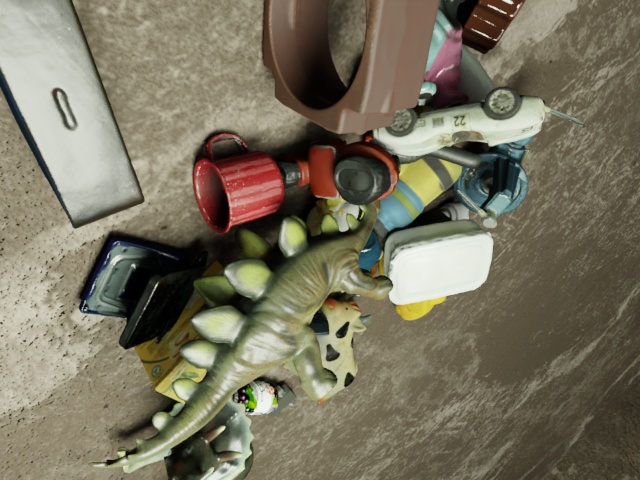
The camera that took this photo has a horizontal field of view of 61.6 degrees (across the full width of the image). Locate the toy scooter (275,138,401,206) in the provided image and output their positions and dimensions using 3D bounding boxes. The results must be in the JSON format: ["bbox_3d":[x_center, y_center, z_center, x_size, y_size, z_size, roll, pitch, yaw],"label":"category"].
[{"bbox_3d":[0.032,-0.095,0.703,0.135,0.184,0.075,-29,121,-53],"label":"toy scooter"}]

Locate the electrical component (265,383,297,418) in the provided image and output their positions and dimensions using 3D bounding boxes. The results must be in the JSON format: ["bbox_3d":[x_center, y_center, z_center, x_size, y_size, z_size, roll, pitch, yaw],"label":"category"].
[{"bbox_3d":[-0.075,0.286,0.952,0.063,0.021,0.093,-38,148,-10],"label":"electrical component"}]

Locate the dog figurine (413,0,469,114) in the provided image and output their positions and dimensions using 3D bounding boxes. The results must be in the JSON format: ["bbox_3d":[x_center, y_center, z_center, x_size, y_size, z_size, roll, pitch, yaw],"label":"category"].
[{"bbox_3d":[0.117,-0.266,0.692,0.108,0.192,0.219,4,81,-37],"label":"dog figurine"}]

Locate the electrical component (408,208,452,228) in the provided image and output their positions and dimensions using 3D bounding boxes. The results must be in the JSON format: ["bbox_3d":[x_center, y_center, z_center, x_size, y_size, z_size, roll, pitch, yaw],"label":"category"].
[{"bbox_3d":[0.185,-0.027,0.896,0.078,0.102,0.045,-19,132,-18],"label":"electrical component"}]

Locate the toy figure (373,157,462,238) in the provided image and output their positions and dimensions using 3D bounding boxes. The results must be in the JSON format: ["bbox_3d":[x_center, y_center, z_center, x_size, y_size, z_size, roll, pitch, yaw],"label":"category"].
[{"bbox_3d":[0.142,-0.078,0.837,0.180,0.089,0.082,-49,164,-6],"label":"toy figure"}]

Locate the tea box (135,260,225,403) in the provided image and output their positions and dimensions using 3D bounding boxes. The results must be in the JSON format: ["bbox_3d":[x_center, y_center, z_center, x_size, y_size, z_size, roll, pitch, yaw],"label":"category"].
[{"bbox_3d":[-0.160,0.124,0.733,0.169,0.098,0.068,-46,135,-1],"label":"tea box"}]

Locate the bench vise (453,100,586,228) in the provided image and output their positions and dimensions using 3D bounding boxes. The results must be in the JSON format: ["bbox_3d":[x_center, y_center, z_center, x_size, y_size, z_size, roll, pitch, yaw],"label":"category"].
[{"bbox_3d":[0.297,-0.111,0.868,0.223,0.129,0.241,-52,-174,42],"label":"bench vise"}]

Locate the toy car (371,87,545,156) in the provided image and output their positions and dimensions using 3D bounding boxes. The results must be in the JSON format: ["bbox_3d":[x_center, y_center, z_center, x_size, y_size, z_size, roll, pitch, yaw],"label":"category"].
[{"bbox_3d":[0.162,-0.136,0.646,0.073,0.202,0.056,11,74,-70],"label":"toy car"}]

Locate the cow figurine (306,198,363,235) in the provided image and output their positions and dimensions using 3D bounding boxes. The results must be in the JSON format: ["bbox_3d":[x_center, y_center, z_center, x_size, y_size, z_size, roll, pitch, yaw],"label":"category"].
[{"bbox_3d":[-0.003,-0.003,0.796,0.167,0.068,0.098,-55,142,7],"label":"cow figurine"}]

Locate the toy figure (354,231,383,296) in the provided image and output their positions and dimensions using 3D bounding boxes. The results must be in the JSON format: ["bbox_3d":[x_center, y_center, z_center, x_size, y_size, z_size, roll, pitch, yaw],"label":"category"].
[{"bbox_3d":[0.066,0.040,0.870,0.154,0.064,0.058,92,23,-57],"label":"toy figure"}]

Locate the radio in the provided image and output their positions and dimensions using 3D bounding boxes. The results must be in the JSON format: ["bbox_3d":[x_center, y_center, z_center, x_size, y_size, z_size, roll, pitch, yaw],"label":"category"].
[{"bbox_3d":[-0.238,-0.136,0.472,0.073,0.131,0.229,-25,131,-23],"label":"radio"}]

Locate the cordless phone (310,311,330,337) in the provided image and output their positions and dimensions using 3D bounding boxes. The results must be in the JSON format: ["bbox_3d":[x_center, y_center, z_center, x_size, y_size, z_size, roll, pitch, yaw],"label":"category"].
[{"bbox_3d":[-0.087,0.155,0.814,0.184,0.089,0.146,-39,161,11],"label":"cordless phone"}]

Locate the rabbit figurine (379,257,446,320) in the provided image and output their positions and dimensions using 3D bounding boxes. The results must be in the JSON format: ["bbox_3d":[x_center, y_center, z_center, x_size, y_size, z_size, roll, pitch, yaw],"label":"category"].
[{"bbox_3d":[0.183,0.075,0.980,0.162,0.122,0.173,-35,149,-27],"label":"rabbit figurine"}]

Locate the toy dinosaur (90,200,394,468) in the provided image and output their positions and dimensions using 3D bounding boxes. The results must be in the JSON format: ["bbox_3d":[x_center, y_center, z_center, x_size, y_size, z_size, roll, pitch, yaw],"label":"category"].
[{"bbox_3d":[-0.059,0.097,0.654,0.198,0.105,0.471,45,65,-21],"label":"toy dinosaur"}]

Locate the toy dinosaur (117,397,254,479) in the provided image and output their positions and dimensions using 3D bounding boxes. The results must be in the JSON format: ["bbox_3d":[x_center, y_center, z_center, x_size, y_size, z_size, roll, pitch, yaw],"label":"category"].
[{"bbox_3d":[-0.166,0.342,0.830,0.192,0.131,0.404,-27,153,-4],"label":"toy dinosaur"}]

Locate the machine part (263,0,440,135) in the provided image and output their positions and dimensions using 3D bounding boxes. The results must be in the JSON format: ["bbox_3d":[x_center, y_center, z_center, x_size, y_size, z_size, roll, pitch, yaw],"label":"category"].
[{"bbox_3d":[0.025,-0.228,0.566,0.087,0.201,0.201,-13,125,-33],"label":"machine part"}]

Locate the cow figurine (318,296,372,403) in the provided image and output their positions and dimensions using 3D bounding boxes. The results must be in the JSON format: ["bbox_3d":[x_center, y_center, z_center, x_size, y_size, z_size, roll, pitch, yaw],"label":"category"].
[{"bbox_3d":[0.025,0.178,0.924,0.127,0.086,0.194,-23,128,-17],"label":"cow figurine"}]

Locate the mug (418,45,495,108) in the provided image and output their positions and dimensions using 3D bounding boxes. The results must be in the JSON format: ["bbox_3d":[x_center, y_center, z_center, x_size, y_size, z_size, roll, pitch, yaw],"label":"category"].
[{"bbox_3d":[0.186,-0.210,0.748,0.081,0.107,0.109,1,159,-44],"label":"mug"}]

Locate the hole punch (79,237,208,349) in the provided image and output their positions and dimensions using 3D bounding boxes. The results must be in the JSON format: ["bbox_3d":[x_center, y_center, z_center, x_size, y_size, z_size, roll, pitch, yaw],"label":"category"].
[{"bbox_3d":[-0.218,0.060,0.666,0.142,0.092,0.115,-63,164,9],"label":"hole punch"}]

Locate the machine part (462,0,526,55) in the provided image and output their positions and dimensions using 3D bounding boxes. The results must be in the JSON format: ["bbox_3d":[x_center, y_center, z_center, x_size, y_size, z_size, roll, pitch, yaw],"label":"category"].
[{"bbox_3d":[0.244,-0.330,0.705,0.056,0.179,0.179,29,90,0],"label":"machine part"}]
